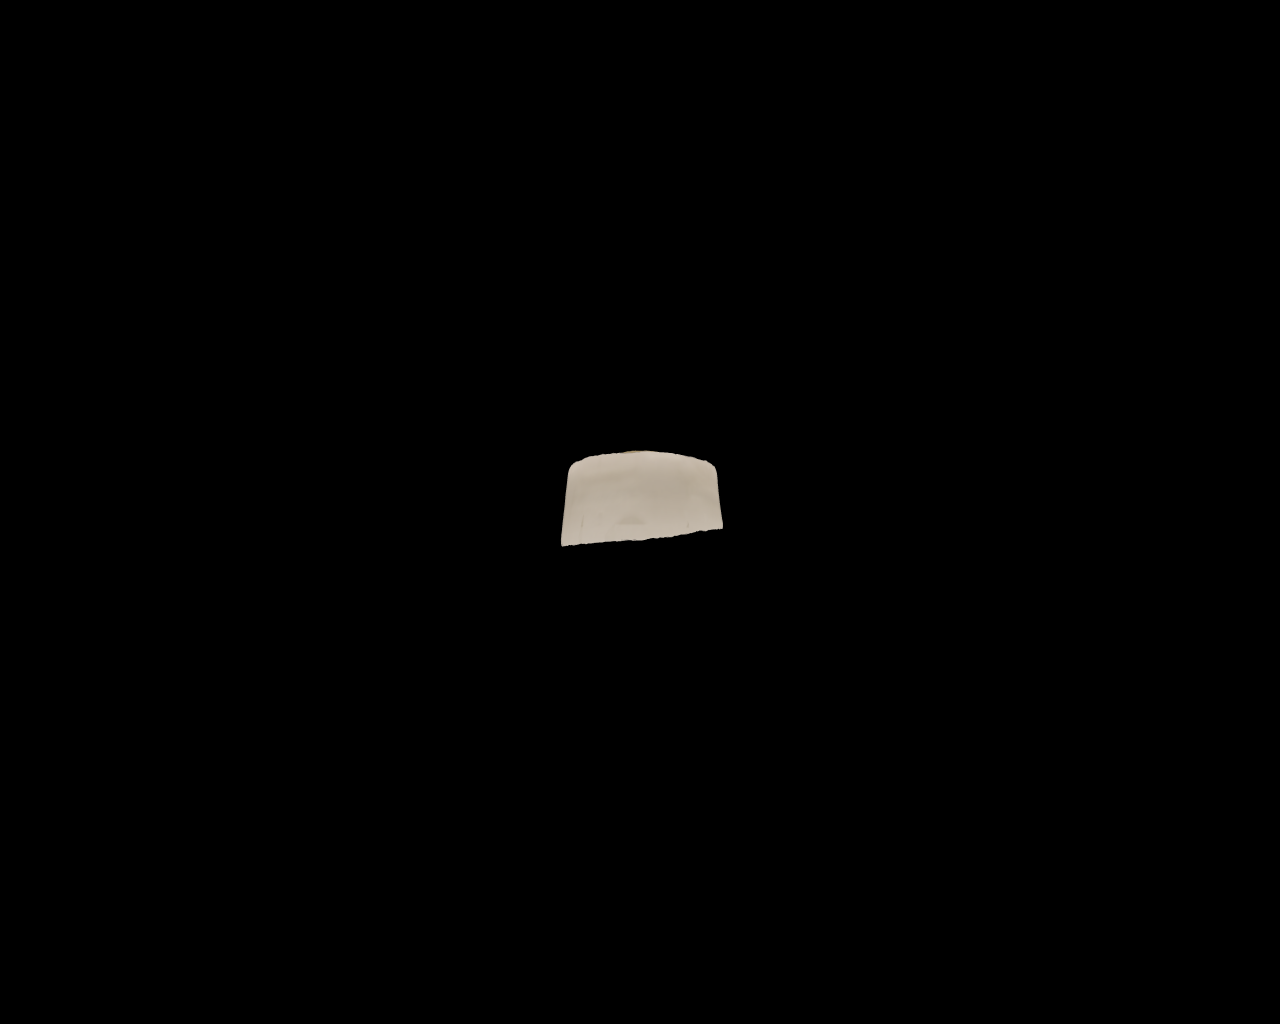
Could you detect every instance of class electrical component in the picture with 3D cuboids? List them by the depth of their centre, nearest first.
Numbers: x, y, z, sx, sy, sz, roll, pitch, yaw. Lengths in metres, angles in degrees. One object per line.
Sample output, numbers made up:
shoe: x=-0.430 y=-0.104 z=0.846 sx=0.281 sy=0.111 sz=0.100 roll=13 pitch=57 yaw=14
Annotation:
electrical component: x=0.001 y=-0.003 z=0.650 sx=0.099 sy=0.064 sz=0.099 roll=0 pitch=-11 yaw=0
